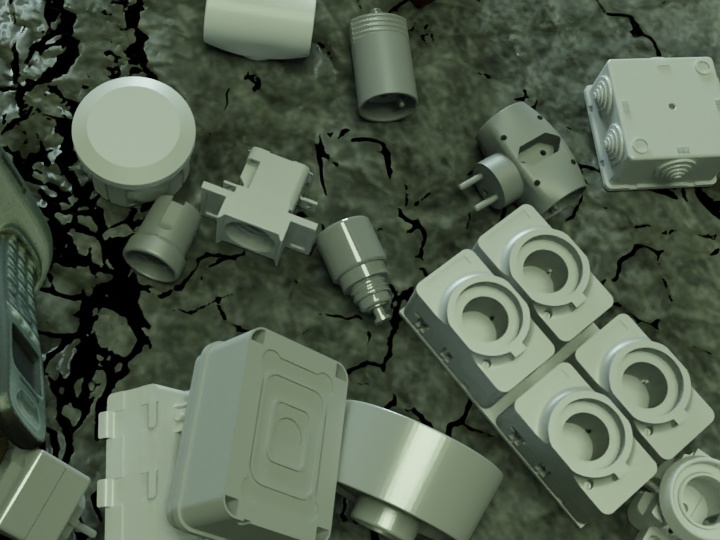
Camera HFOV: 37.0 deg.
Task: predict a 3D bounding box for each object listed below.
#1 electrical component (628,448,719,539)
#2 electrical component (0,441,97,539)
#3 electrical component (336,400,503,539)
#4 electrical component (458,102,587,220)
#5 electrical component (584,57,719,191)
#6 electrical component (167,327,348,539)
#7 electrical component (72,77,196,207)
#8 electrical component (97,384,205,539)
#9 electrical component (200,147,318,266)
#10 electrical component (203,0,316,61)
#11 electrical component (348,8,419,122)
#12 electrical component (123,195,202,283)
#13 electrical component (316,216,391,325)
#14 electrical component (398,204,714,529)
[{"bbox_3d":[0.213,0.151,0.691,0.058,0.057,0.078,35,69,5],"label":"electrical component"},{"bbox_3d":[-0.188,0.138,0.632,0.076,0.083,0.047,42,64,-33],"label":"electrical component"},{"bbox_3d":[0.025,0.129,0.647,0.108,0.108,0.060,26,74,1],"label":"electrical component"},{"bbox_3d":[0.107,-0.068,0.765,0.079,0.043,0.077,-30,76,-17],"label":"electrical component"},{"bbox_3d":[0.222,-0.110,0.796,0.100,0.048,0.099,-3,69,-10],"label":"electrical component"},{"bbox_3d":[-0.058,0.099,0.614,0.078,0.057,0.113,28,55,-34],"label":"electrical component"},{"bbox_3d":[-0.152,-0.085,0.728,0.080,0.051,0.080,3,69,-8],"label":"electrical component"},{"bbox_3d":[-0.117,0.133,0.638,0.079,0.063,0.121,-16,67,29],"label":"electrical component"},{"bbox_3d":[-0.065,-0.045,0.732,0.081,0.042,0.063,21,64,-1],"label":"electrical component"},{"bbox_3d":[-0.071,-0.198,0.786,0.077,0.044,0.079,7,69,-6],"label":"electrical component"},{"bbox_3d":[0.016,-0.154,0.783,0.043,0.043,0.081,-3,70,-10],"label":"electrical component"},{"bbox_3d":[-0.130,-0.021,0.714,0.040,0.040,0.046,22,62,0],"label":"electrical component"},{"bbox_3d":[0.000,0.000,0.724,0.040,0.040,0.078,-20,74,-15],"label":"electrical component"},{"bbox_3d":[0.129,0.060,0.711,0.105,0.060,0.186,-36,79,-19],"label":"electrical component"}]
